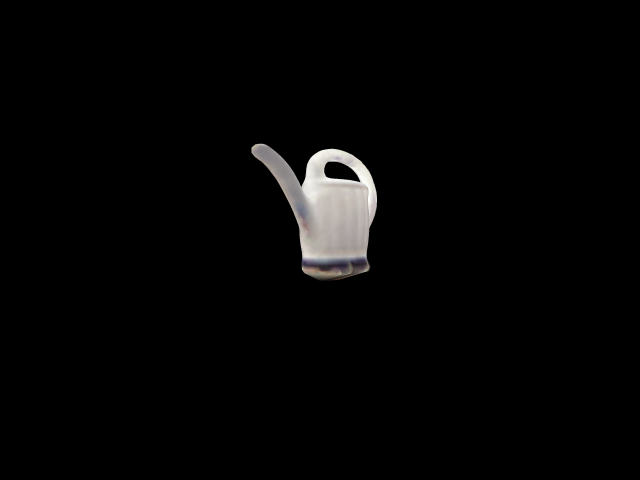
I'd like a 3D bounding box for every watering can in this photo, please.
[{"bbox_3d":[0.003,-0.043,0.850,0.104,0.224,0.348,-1,0,35],"label":"watering can"}]
